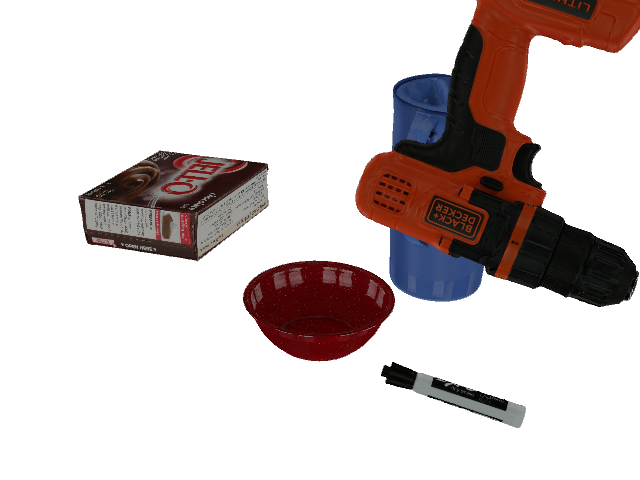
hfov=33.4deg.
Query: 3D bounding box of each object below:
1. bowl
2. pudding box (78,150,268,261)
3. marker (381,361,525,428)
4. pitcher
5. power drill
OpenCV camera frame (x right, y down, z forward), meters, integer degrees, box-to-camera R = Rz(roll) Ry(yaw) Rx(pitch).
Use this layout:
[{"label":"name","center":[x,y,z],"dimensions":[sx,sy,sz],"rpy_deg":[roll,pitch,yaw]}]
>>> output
[{"label":"bowl","center":[-0.002,0.082,1.144],"dimensions":[0.162,0.055,0.162],"rpy_deg":[1,27,-1]},{"label":"pudding box","center":[-0.098,-0.027,0.740],"dimensions":[0.090,0.039,0.113],"rpy_deg":[7,26,21]},{"label":"marker","center":[0.108,0.126,0.880],"dimensions":[0.121,0.020,0.020],"rpy_deg":[18,2,5]},{"label":"pitcher","center":[0.134,-0.054,1.193],"dimensions":[0.149,0.243,0.145],"rpy_deg":[-6,28,-17]},{"label":"power drill","center":[0.134,-0.068,0.665],"dimensions":[0.184,0.188,0.057],"rpy_deg":[22,6,8]}]
